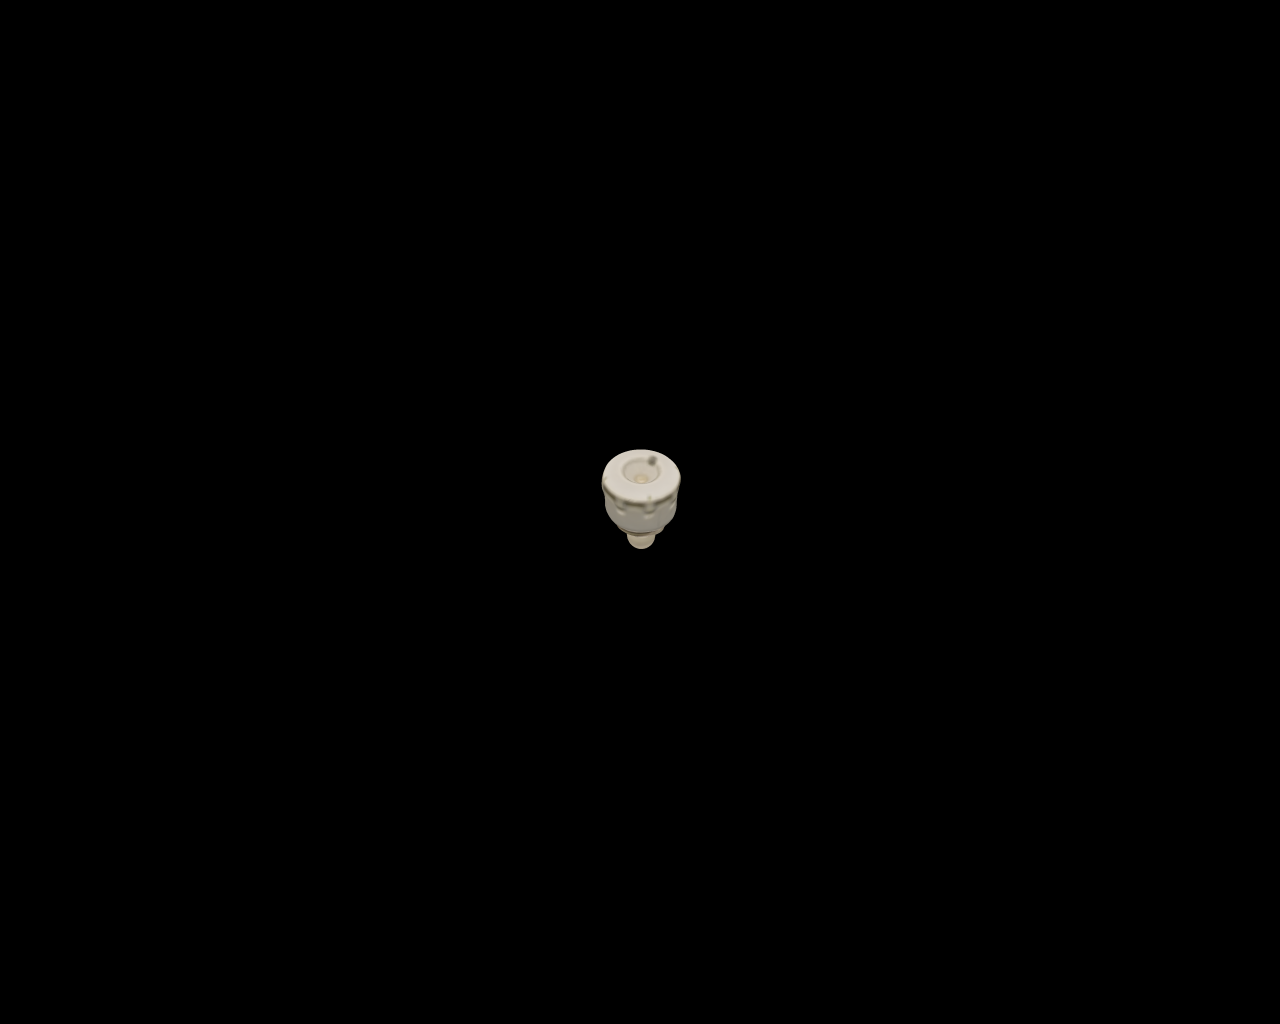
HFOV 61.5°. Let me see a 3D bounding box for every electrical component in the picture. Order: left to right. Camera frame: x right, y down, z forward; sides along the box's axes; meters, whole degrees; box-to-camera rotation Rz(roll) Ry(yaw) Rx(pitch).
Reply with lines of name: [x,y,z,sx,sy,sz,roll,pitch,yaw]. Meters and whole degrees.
electrical component: [0.001,-0.003,0.650,0.048,0.062,0.048,0,44,0]
